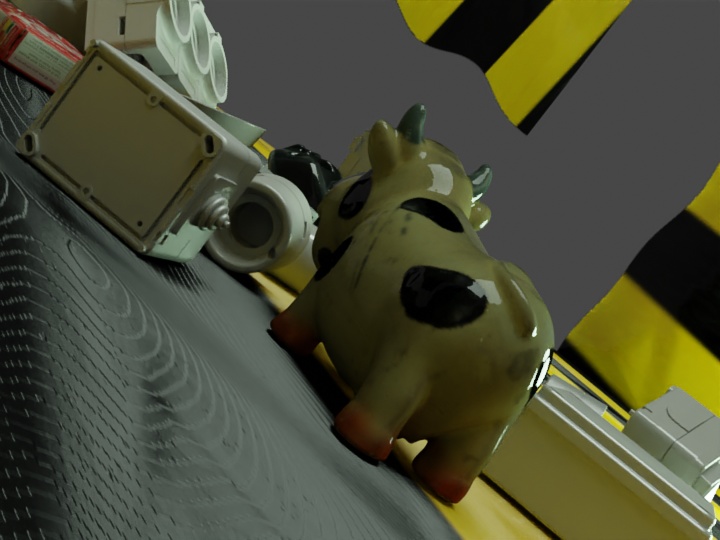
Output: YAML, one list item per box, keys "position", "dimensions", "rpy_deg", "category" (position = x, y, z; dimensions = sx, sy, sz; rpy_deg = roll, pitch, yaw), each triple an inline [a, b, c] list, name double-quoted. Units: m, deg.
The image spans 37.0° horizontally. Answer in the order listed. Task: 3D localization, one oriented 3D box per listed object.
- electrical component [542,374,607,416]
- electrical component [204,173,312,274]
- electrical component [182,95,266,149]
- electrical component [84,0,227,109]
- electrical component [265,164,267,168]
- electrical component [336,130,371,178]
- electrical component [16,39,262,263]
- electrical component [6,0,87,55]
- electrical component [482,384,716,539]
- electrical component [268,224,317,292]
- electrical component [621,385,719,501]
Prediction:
- position: [0.151, 0.111, 0.810]
  dimensions: [0.047, 0.055, 0.055]
  rpy_deg: [35, 4, 13]
  category: "electrical component"
- position: [-0.057, -0.025, 0.584]
  dimensions: [0.055, 0.055, 0.047]
  rpy_deg: [38, 8, 2]
  category: "electrical component"
- position: [-0.127, -0.105, 0.779]
  dimensions: [0.099, 0.064, 0.099]
  rpy_deg: [37, 5, -3]
  category: "electrical component"
- position: [-0.154, -0.177, 0.840]
  dimensions: [0.062, 0.089, 0.150]
  rpy_deg: [-4, -18, 8]
  category: "electrical component"
- position: [-0.056, -0.058, 0.976]
  dimensions: [0.077, 0.043, 0.079]
  rpy_deg: [38, 4, 9]
  category: "electrical component"
- position: [-0.002, -0.077, 1.092]
  dimensions: [0.079, 0.121, 0.063]
  rpy_deg: [40, 8, 28]
  category: "electrical component"
- position: [-0.092, -0.047, 0.486]
  dimensions: [0.096, 0.061, 0.061]
  rpy_deg: [39, 5, 13]
  category: "electrical component"
- position: [-0.234, -0.190, 0.844]
  dimensions: [0.095, 0.059, 0.054]
  rpy_deg: [33, 6, -43]
  category: "electrical component"
- position: [0.127, 0.115, 0.567]
  dimensions: [0.109, 0.056, 0.109]
  rpy_deg: [39, 5, 19]
  category: "electrical component"
- position: [-0.028, -0.003, 0.663]
  dimensions: [0.078, 0.040, 0.040]
  rpy_deg: [36, 5, -21]
  category: "electrical component"
- position: [0.185, 0.131, 0.667]
  dimensions: [0.061, 0.096, 0.062]
  rpy_deg: [40, 35, 28]
  category: "electrical component"
